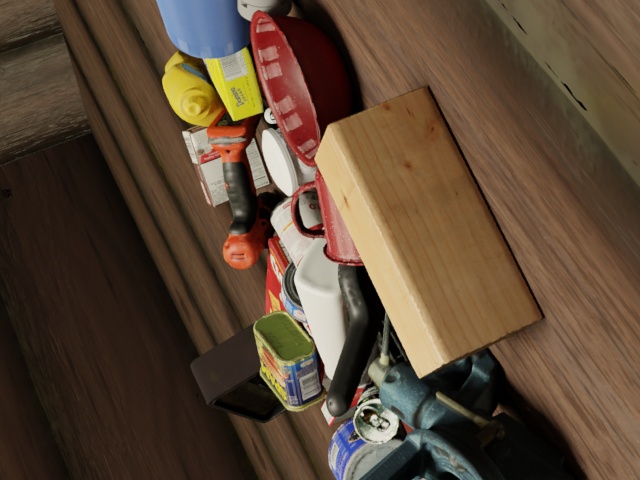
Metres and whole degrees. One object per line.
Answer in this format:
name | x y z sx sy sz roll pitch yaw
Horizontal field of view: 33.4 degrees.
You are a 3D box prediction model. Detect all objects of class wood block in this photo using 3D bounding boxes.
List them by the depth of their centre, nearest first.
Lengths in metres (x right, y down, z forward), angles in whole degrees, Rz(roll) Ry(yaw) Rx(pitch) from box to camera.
wood block | 0.082 -0.004 0.860 0.206 0.090 0.091 65 167 10

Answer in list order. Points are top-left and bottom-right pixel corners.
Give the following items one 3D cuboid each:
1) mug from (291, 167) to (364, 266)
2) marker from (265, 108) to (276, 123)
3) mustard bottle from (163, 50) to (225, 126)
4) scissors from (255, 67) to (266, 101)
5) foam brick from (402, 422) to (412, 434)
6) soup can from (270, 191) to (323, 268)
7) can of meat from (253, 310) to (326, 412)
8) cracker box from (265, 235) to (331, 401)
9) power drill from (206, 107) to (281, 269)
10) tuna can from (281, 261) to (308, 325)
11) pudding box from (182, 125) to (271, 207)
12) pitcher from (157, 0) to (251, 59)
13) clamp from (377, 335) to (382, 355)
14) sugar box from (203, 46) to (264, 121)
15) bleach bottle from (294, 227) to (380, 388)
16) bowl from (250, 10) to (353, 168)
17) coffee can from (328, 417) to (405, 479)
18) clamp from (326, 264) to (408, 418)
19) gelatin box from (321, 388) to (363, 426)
mug | 0.030 -0.032 0.976 0.093 0.117 0.081 -62 -36 -62
marker | -0.030 -0.140 1.178 0.121 0.020 0.020 9 121 64
mustard bottle | -0.164 -0.196 1.416 0.096 0.058 0.191 41 -168 -17
scissors | -0.046 -0.193 1.198 0.096 0.016 0.202 63 166 10
foam brick | 0.126 0.210 1.106 0.078 0.053 0.051 68 166 -8
soup can | -0.008 0.002 1.252 0.068 0.068 0.102 92 153 -59
can of meat | -0.039 0.149 1.333 0.102 0.057 0.084 46 153 46
cracker box | -0.011 0.101 1.409 0.164 0.072 0.214 61 164 24
power drill | -0.092 -0.078 1.385 0.184 0.057 0.187 -71 -26 -63
tuna can | -0.004 0.058 1.287 0.086 0.086 0.034 61 163 26
pudding box | -0.128 -0.113 1.478 0.039 0.090 0.113 26 136 68
pitcher | -0.123 -0.312 1.108 0.145 0.149 0.243 44 161 24
clamp | 0.081 0.115 1.158 0.120 0.039 0.171 37 149 55
sugar box | -0.119 -0.225 1.321 0.176 0.048 0.093 -124 17 -56
bleach bottle | 0.034 0.090 1.209 0.068 0.102 0.251 22 151 24
bowl | -0.012 -0.155 1.046 0.162 0.055 0.162 60 164 28
coffee can | 0.069 0.271 1.271 0.140 0.102 0.103 -160 48 -83
clamp | 0.050 0.073 1.036 0.036 0.164 0.210 -13 84 38
gelatin box | 0.043 0.202 1.360 0.030 0.073 0.089 63 166 17
